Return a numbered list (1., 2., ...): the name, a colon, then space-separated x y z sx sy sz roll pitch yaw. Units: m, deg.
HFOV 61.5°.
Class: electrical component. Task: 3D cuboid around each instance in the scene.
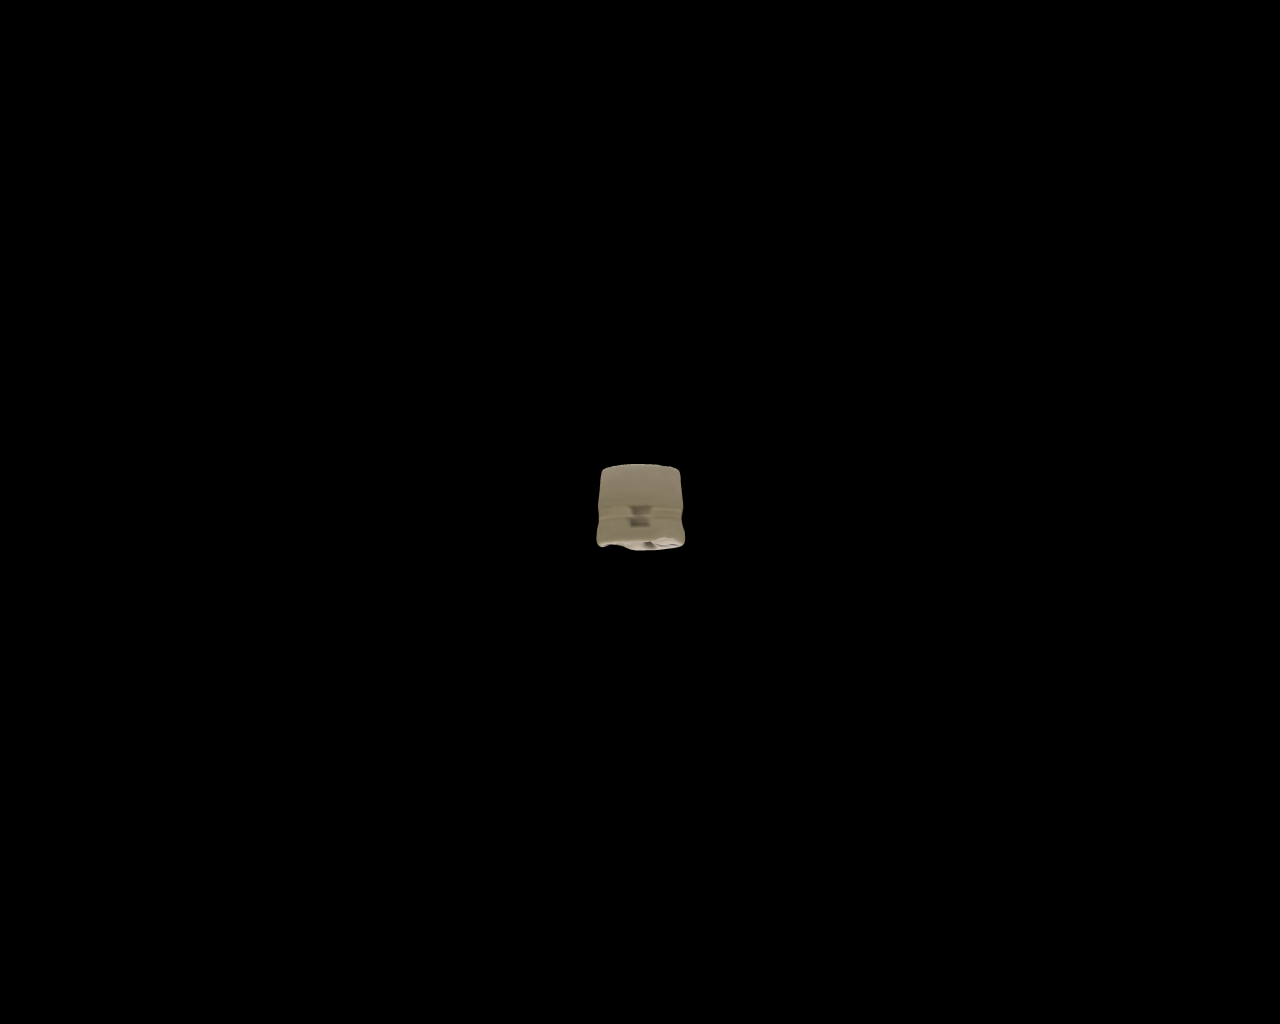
1. electrical component: 0.001 -0.003 0.650 0.055 0.047 0.055 0 -7 0
